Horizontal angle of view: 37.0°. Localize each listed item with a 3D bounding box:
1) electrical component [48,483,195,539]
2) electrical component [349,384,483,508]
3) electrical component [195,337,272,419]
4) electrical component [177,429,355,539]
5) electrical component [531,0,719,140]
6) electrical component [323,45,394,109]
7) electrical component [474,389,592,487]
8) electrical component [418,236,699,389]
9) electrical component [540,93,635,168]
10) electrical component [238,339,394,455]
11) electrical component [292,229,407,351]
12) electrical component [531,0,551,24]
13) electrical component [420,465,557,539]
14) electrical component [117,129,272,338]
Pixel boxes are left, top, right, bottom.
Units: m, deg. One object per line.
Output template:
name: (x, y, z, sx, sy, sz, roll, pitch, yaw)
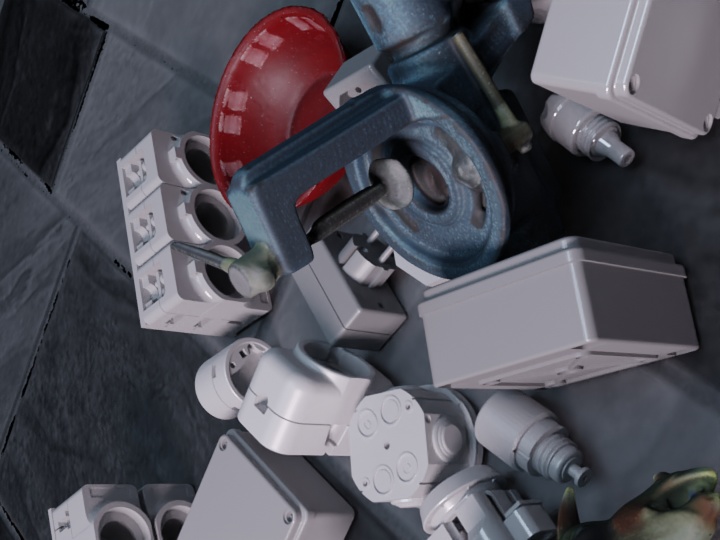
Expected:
electrical component: (-0.164, 0.260, 0.826, 0.060, 0.105, 0.186, -39, 57, 35)
electrical component: (0.034, 0.112, 0.685, 0.080, 0.051, 0.080, -11, 75, 45)
electrical component: (-0.093, 0.085, 0.823, 0.047, 0.055, 0.055, -29, 63, 44)
electrical component: (-0.071, 0.188, 0.777, 0.109, 0.056, 0.108, 37, 109, 44)
electrical component: (0.150, -0.133, 0.559, 0.056, 0.109, 0.108, 19, 97, 40)
electrical component: (0.030, -0.118, 0.725, 0.047, 0.083, 0.075, -22, 29, 43)
electrical component: (0.102, 0.100, 0.625, 0.078, 0.040, 0.040, 34, 107, 44)
electrical component: (0.107, 0.028, 0.583, 0.109, 0.109, 0.056, -23, 69, 42)
electrical component: (0.136, -0.081, 0.628, 0.061, 0.035, 0.035, 48, 116, 38)
electrical component: (-0.026, 0.085, 0.722, 0.054, 0.095, 0.059, 36, 108, 44)
electrical component: (0.000, 0.000, 0.746, 0.075, 0.047, 0.083, -51, 50, 27)
electrical component: (0.101, -0.214, 0.671, 0.186, 0.060, 0.105, 12, 92, 47)
electrical component: (0.071, 0.153, 0.635, 0.078, 0.058, 0.057, -52, 52, 26)
electrical component: (-0.131, -0.030, 0.858, 0.062, 0.089, 0.150, -33, 60, 38)
